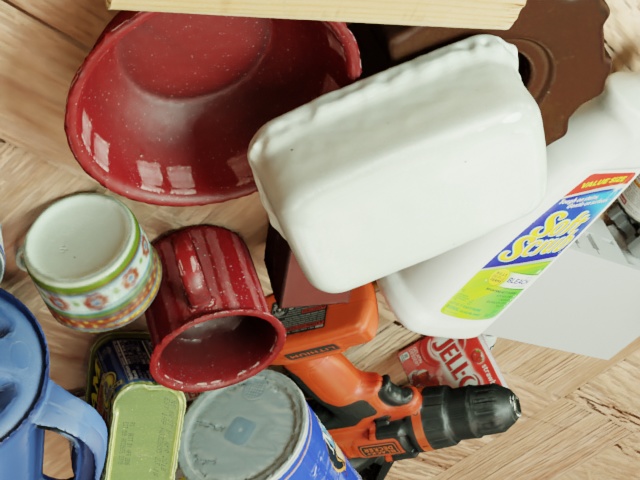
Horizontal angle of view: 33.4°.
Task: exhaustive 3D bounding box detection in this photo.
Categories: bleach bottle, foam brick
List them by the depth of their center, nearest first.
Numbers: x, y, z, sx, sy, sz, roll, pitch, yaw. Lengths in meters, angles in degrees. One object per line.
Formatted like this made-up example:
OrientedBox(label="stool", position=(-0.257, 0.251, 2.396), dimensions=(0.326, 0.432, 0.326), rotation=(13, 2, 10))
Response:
OrientedBox(label="foam brick", position=(-0.005, 0.001, 0.721), dimensions=(0.051, 0.053, 0.078), rotation=(-3, 132, -15))
OrientedBox(label="bleach bottle", position=(0.153, -0.033, 0.737), dimensions=(0.102, 0.068, 0.251), rotation=(11, 131, -43))

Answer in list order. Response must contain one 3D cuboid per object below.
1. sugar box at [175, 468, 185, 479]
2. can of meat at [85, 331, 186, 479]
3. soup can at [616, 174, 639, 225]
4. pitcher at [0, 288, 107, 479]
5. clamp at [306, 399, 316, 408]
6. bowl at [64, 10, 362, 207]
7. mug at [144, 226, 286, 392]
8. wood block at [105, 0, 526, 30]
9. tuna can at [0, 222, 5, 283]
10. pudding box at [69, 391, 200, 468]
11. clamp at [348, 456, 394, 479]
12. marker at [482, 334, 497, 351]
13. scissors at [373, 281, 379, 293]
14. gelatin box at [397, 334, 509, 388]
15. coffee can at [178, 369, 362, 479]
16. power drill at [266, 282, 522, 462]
OrientedBox(label="sugar box", position=(-0.085, 0.216, 0.925), dimensions=(0.093, 0.048, 0.176), rotation=(-29, 150, 14))
OrientedBox(label="can of meat", position=(-0.135, 0.129, 0.773), dimensions=(0.057, 0.084, 0.102), rotation=(2, 109, -22))
OrientedBox(label="soup can", position=(0.262, -0.062, 0.774), dimensions=(0.068, 0.068, 0.102), rotation=(-10, 143, -16))
OrientedBox(label="pitcher", position=(-0.241, 0.147, 0.736), dimensions=(0.144, 0.149, 0.243), rotation=(-24, 152, -26))
OrientedBox(label="clamp", position=(-0.042, 0.169, 0.949), dimensions=(0.171, 0.039, 0.120), rotation=(19, 122, -44))
OrientedBox(label="bowl", position=(-0.062, -0.090, 0.581), dimensions=(0.162, 0.055, 0.162), rotation=(-14, 144, -10))
OrientedBox(label="mug", position=(-0.080, 0.038, 0.718), dimensions=(0.093, 0.081, 0.117), rotation=(-20, 145, -2))
OrientedBox(label="wood block", position=(0.003, -0.162, 0.491), dimensions=(0.205, 0.090, 0.091), rotation=(-2, 142, -25))
OrientedBox(label="tuna can", position=(-0.232, 0.008, 0.637), dimensions=(0.086, 0.034, 0.086), rotation=(-13, 139, -12))
OrientedBox(label="pudding box", position=(-0.148, 0.151, 0.870), dimensions=(0.113, 0.039, 0.090), rotation=(-9, 144, -16))
OrientedBox(label="clamp", position=(0.051, 0.199, 1.024), dimensions=(0.164, 0.036, 0.210), rotation=(-2, 141, -47))
OrientedBox(label="marker", position=(0.145, 0.116, 0.992), dimensions=(0.020, 0.020, 0.121), rotation=(-11, 144, -14))
OrientedBox(label="scissors", position=(0.072, -0.026, 0.770), dimensions=(0.096, 0.016, 0.202), rotation=(12, 133, -38))
OrientedBox(label="gelatin box", position=(0.116, 0.119, 0.919), dimensions=(0.073, 0.089, 0.030), rotation=(-32, 146, 13))
OrientedBox(label="coffee can", position=(-0.033, 0.177, 0.810), dimensions=(0.103, 0.103, 0.140), rotation=(-25, 135, 5))
OrientedBox(label="power drill", position=(0.045, 0.108, 0.833), dimensions=(0.185, 0.057, 0.187), rotation=(-15, 133, 23))
